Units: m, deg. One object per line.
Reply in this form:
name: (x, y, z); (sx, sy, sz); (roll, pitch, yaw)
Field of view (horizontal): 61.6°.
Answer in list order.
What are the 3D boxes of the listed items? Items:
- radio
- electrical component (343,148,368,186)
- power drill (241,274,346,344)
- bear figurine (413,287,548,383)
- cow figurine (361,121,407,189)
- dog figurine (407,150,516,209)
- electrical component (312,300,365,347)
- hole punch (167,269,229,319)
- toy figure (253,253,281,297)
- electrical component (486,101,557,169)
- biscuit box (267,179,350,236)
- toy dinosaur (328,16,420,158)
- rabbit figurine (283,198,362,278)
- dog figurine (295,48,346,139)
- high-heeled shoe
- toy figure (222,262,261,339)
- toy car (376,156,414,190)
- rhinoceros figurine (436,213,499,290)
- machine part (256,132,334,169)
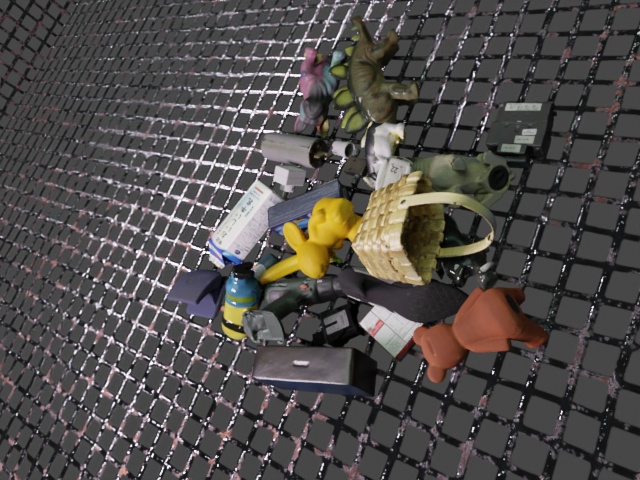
radio: (-0.007, 0.257, 1.058); (0.230, 0.131, 0.073); (-4, 65, 31)
electrical component: (0.087, -0.174, 1.283); (0.063, 0.021, 0.094); (18, 78, 37)
power drill: (-0.050, 0.131, 1.124); (0.232, 0.085, 0.207); (-7, 24, 36)
bear figurine: (0.276, 0.170, 0.955); (0.196, 0.132, 0.120); (-45, 48, 29)
cow figurine: (0.130, -0.171, 1.167); (0.098, 0.068, 0.167); (11, 92, 15)
dog figurine: (0.281, -0.137, 1.111); (0.191, 0.172, 0.121); (-139, 57, -65)
electrical component: (0.029, 0.184, 1.127); (0.119, 0.047, 0.075); (-23, 56, 19)
hole punch: (-0.303, 0.124, 1.339); (0.142, 0.092, 0.116); (2, 65, 37)
toy figure: (-0.151, 0.102, 1.274); (0.154, 0.057, 0.064); (-50, 36, 3)
electrical component: (0.403, -0.211, 1.082); (0.115, 0.058, 0.134); (11, 74, 37)
biscuit box: (-0.029, -0.074, 1.281); (0.203, 0.059, 0.063); (-19, 59, 22)
toy dinosaur: (0.130, -0.326, 1.257); (0.199, 0.105, 0.471); (-19, 74, 10)
rabbit figurine: (-0.002, -0.003, 1.157); (0.163, 0.121, 0.173); (13, 73, 32)
dog figurine: (-0.006, -0.376, 1.391); (0.108, 0.191, 0.219); (11, 98, -2)
high-heeled shoe: (0.161, 0.097, 1.058); (0.145, 0.249, 0.086); (-116, 35, -76)
toy figure: (-0.178, 0.139, 1.212); (0.089, 0.180, 0.082); (7, 27, 14)
toy car: (0.146, -0.076, 1.117); (0.074, 0.056, 0.201); (19, 119, 16)
rhinoceros figurine: (0.268, 0.026, 1.045); (0.112, 0.073, 0.190); (-32, 52, 2)
machine part: (-0.067, -0.231, 1.373); (0.244, 0.079, 0.079); (15, 76, 37)
